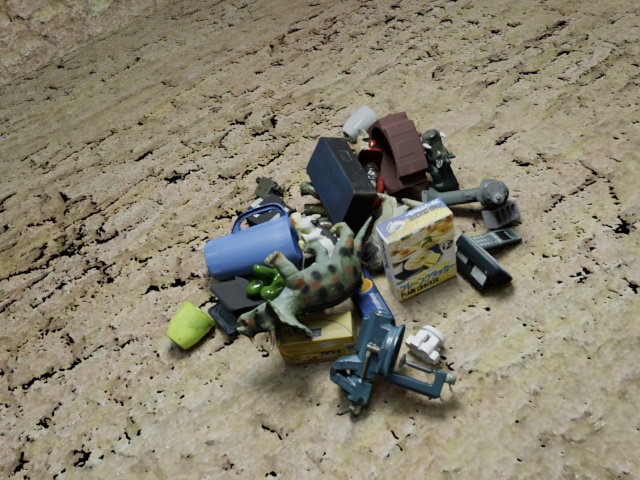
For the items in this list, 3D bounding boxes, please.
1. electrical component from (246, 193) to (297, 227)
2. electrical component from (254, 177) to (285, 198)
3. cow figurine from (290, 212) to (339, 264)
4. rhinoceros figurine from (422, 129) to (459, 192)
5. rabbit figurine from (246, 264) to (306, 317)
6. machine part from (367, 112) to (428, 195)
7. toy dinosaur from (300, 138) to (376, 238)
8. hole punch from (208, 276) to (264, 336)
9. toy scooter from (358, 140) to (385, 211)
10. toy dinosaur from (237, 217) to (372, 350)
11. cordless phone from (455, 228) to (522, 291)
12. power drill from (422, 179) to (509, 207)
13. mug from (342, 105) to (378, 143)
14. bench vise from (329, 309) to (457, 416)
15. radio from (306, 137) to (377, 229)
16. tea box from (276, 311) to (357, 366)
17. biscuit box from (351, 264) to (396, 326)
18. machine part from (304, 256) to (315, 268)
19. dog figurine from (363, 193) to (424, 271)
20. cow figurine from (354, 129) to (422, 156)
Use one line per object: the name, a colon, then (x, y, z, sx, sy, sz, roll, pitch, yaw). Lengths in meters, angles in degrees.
electrical component: (-0.143, -0.068, 1.520, 0.115, 0.058, 0.134, -40, 50, -22)
electrical component: (-0.152, -0.155, 1.613, 0.102, 0.045, 0.078, 18, 84, 32)
cow figurine: (-0.003, -0.005, 1.323, 0.098, 0.068, 0.167, -27, 83, -18)
rhinoceros figurine: (0.312, -0.205, 1.430, 0.073, 0.190, 0.112, -32, 29, -9)
rabbit figurine: (-0.096, 0.120, 1.299, 0.159, 0.121, 0.170, 15, 18, -14)
machine part: (0.209, -0.231, 1.448, 0.087, 0.201, 0.201, -19, 91, -10)
toy dinosaur: (0.048, -0.110, 1.478, 0.199, 0.105, 0.471, -7, 56, 0)
hole punch: (-0.206, 0.163, 1.323, 0.116, 0.092, 0.142, -10, 34, -42)
toy scooter: (0.130, -0.174, 1.380, 0.075, 0.135, 0.184, 2, 53, 0)
toy dinosaur: (0.007, 0.088, 1.169, 0.405, 0.131, 0.192, -25, 81, -24)
cordless phone: (0.422, 0.034, 1.263, 0.184, 0.088, 0.147, -15, 43, -24)
power drill: (0.363, -0.108, 1.339, 0.207, 0.086, 0.232, -14, 7, 25)
mug: (0.130, -0.353, 1.691, 0.107, 0.080, 0.110, -43, 58, -7)
bench vise: (0.147, 0.264, 1.079, 0.241, 0.128, 0.223, 16, 80, 16)
radio: (0.051, -0.148, 1.353, 0.073, 0.131, 0.230, -4, 50, -30)
tea box: (-0.005, 0.220, 1.195, 0.170, 0.098, 0.068, -7, 47, 7)
biscuit box: (0.111, 0.139, 1.260, 0.063, 0.059, 0.203, -23, 47, -5)
machine part: (-0.004, 0.098, 1.346, 0.084, 0.039, 0.139, -26, 49, 3)
dog figurine: (0.195, -0.006, 1.313, 0.173, 0.121, 0.190, 14, 94, 34)
cow figurine: (0.193, -0.297, 1.613, 0.195, 0.085, 0.127, -25, 53, -4)
